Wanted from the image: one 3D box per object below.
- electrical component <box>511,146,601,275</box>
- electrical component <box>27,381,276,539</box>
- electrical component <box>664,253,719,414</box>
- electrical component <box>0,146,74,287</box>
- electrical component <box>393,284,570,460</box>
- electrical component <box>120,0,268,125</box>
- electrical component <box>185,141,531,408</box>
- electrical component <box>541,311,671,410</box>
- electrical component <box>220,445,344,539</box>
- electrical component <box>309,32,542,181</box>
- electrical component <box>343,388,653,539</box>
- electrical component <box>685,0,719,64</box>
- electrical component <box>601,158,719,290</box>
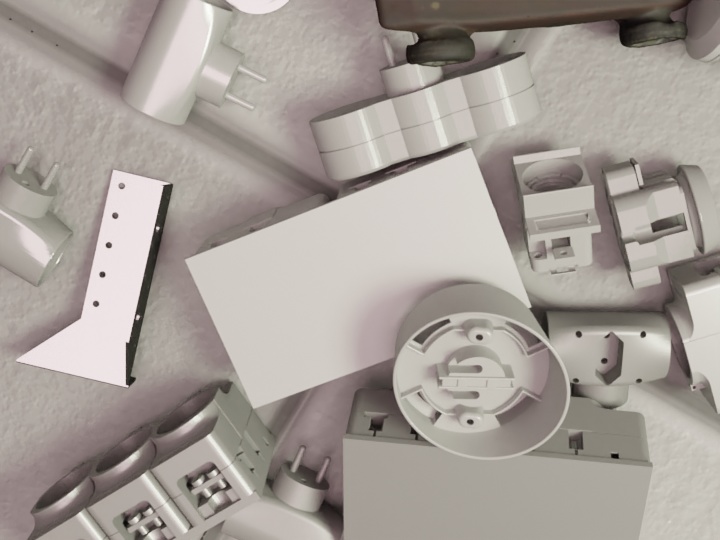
[{"bbox_3d":[0.121,-0.036,0.667,0.042,0.081,0.063,-7,128,5],"label":"electrical component"},{"bbox_3d":[-0.139,0.143,0.716,0.150,0.089,0.061,-32,102,10],"label":"electrical component"},{"bbox_3d":[0.232,0.040,0.692,0.056,0.050,0.089,-18,104,7],"label":"electrical component"},{"bbox_3d":[-0.221,-0.041,0.691,0.077,0.043,0.079,32,105,-7],"label":"electrical component"},{"bbox_3d":[0.068,0.059,0.635,0.099,0.064,0.099,-1,117,-2],"label":"electrical component"},{"bbox_3d":[-0.097,-0.125,0.662,0.079,0.043,0.077,26,105,-5],"label":"electrical component"},{"bbox_3d":[0.000,0.000,0.685,0.186,0.060,0.105,-21,104,8],"label":"electrical component"},{"bbox_3d":[0.159,0.065,0.706,0.077,0.043,0.079,0,112,2],"label":"electrical component"},{"bbox_3d":[-0.046,0.159,0.741,0.077,0.043,0.079,24,98,-1],"label":"electrical component"},{"bbox_3d":[0.035,-0.110,0.656,0.138,0.052,0.073,-17,104,6],"label":"electrical component"},{"bbox_3d":[0.086,0.138,0.701,0.186,0.060,0.105,4,123,7],"label":"electrical component"},{"bbox_3d":[0.228,-0.155,0.623,0.051,0.080,0.080,16,106,-8],"label":"electrical component"},{"bbox_3d":[0.189,-0.033,0.670,0.057,0.058,0.078,-15,105,9],"label":"electrical component"}]
